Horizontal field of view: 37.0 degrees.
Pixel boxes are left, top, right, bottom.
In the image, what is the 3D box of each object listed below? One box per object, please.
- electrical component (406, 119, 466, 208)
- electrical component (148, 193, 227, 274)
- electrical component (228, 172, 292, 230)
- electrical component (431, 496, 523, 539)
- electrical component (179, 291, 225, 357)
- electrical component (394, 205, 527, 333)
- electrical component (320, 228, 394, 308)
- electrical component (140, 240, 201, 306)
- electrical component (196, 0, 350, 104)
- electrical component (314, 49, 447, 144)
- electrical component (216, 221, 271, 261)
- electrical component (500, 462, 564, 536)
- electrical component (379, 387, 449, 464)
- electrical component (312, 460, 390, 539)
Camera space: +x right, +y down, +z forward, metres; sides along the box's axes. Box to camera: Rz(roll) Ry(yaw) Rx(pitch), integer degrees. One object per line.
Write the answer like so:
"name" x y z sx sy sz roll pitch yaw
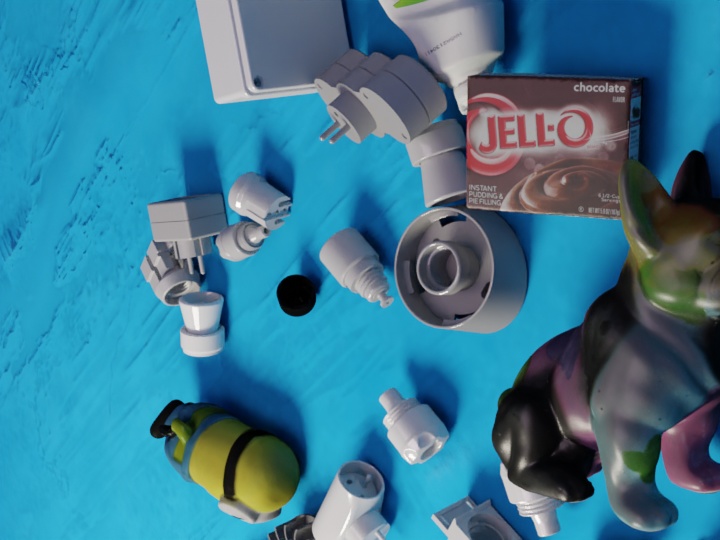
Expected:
"electrical component" 0.062 -0.079 0.798 0.045 0.045 0.055 -23 83 48
"electrical component" -0.167 -0.033 1.061 0.066 0.047 0.076 0 102 47
"electrical component" -0.090 -0.062 0.974 0.046 0.040 0.040 33 124 30
"electrical component" 0.093 0.225 0.854 0.081 0.042 0.063 46 133 30
"electrical component" -0.158 0.054 1.078 0.045 0.045 0.055 18 114 44
"electrical component" 0.076 0.000 0.808 0.099 0.064 0.099 0 90 40
"electrical component" 0.000 0.000 0.892 0.078 0.040 0.040 50 133 26
"electrical component" -0.193 0.003 1.101 0.055 0.048 0.066 59 137 29
"electrical component" -0.068 -0.193 0.860 0.056 0.109 0.108 -3 98 51
"electrical component" 0.001 -0.119 0.799 0.052 0.074 0.138 52 170 -26
"electrical component" -0.106 -0.030 1.004 0.061 0.035 0.035 -18 88 46
"electrical component" 0.131 0.164 0.794 0.043 0.043 0.062 -20 88 49
"electrical component" 0.040 0.125 0.882 0.062 0.043 0.043 51 133 27
"electrical component" 0.000 0.222 0.952 0.079 0.044 0.077 46 131 29
